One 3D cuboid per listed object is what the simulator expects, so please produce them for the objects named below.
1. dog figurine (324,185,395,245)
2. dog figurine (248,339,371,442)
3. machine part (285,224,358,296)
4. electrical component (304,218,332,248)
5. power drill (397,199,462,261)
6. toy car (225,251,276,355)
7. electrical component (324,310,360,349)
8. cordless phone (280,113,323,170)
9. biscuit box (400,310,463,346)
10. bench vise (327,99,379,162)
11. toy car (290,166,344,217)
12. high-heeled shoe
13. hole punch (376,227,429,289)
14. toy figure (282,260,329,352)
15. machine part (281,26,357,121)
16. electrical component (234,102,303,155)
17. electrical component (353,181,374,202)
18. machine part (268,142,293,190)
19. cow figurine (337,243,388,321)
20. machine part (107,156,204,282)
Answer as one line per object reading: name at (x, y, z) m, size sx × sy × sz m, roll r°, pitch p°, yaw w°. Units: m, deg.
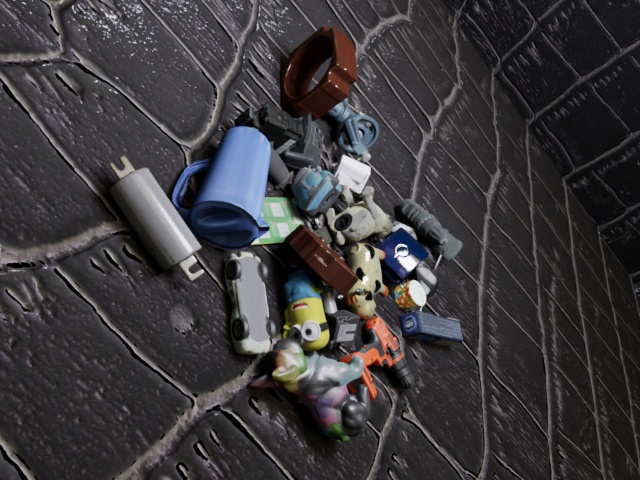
dog figurine at (0.111, -0.027, 1.355) m, size 0.172 × 0.121 × 0.190 m, roll -56°, pitch 136°, yaw -14°
dog figurine at (-0.020, 0.282, 1.001) m, size 0.219 × 0.108 × 0.191 m, roll 11°, pitch 62°, yaw -40°
machine part at (0.006, 0.040, 1.139) m, size 0.179 × 0.056 × 0.179 m, roll 44°, pitch 3°, yaw -3°
electrical component at (-0.003, -0.004, 1.258) m, size 0.063 × 0.021 × 0.094 m, roll -27°, pitch 93°, yaw -52°
power drill at (0.325, -0.016, 1.539) m, size 0.207 × 0.086 × 0.232 m, roll 28°, pitch 15°, yaw -42°
toy car at (-0.134, 0.116, 1.011) m, size 0.073 × 0.056 × 0.202 m, roll 9°, pitch 59°, yaw -39°
electrical component at (0.052, 0.192, 1.158) m, size 0.119 × 0.048 × 0.074 m, roll 11°, pitch 96°, yaw -45°
cordless phone at (-0.016, -0.209, 1.343) m, size 0.184 × 0.089 × 0.147 m, roll 43°, pitch 39°, yaw -39°
biscuit box at (0.297, 0.234, 1.421) m, size 0.202 × 0.059 × 0.063 m, roll 19°, pitch 56°, yaw -41°
bench vise at (0.084, -0.303, 1.451) m, size 0.223 × 0.129 × 0.241 m, roll 45°, pitch 23°, yaw -42°
toy car at (-0.013, -0.122, 1.253) m, size 0.103 × 0.109 × 0.161 m, roll 40°, pitch 11°, yaw 10°
high-heeled shoe at (0.231, 0.051, 1.479) m, size 0.249 × 0.086 × 0.145 m, roll 33°, pitch 77°, yaw -5°
hole punch at (0.204, 0.041, 1.391) m, size 0.142 × 0.092 × 0.116 m, roll 47°, pitch 38°, yaw 9°
toy figure at (-0.028, 0.136, 1.098) m, size 0.089 × 0.082 × 0.180 m, roll 12°, pitch 56°, yaw -42°
machine part at (-0.003, -0.421, 1.370) m, size 0.087 × 0.201 × 0.201 m, roll 26°, pitch 50°, yaw -40°
electrical component at (-0.121, -0.244, 1.199) m, size 0.134 × 0.115 × 0.058 m, roll 19°, pitch 52°, yaw -43°
electrical component at (0.119, -0.139, 1.462) m, size 0.078 × 0.045 × 0.102 m, roll 19°, pitch 54°, yaw -39°
machine part at (-0.117, -0.171, 1.200) m, size 0.138 × 0.084 × 0.039 m, roll 43°, pitch 16°, yaw -34°
cow figurine at (0.100, 0.096, 1.265) m, size 0.127 × 0.085 × 0.195 m, roll 31°, pitch 49°, yaw -42°
machine part at (-0.281, -0.034, 0.918) m, size 0.243 × 0.079 × 0.079 m, roll 58°, pitch 38°, yaw -6°
